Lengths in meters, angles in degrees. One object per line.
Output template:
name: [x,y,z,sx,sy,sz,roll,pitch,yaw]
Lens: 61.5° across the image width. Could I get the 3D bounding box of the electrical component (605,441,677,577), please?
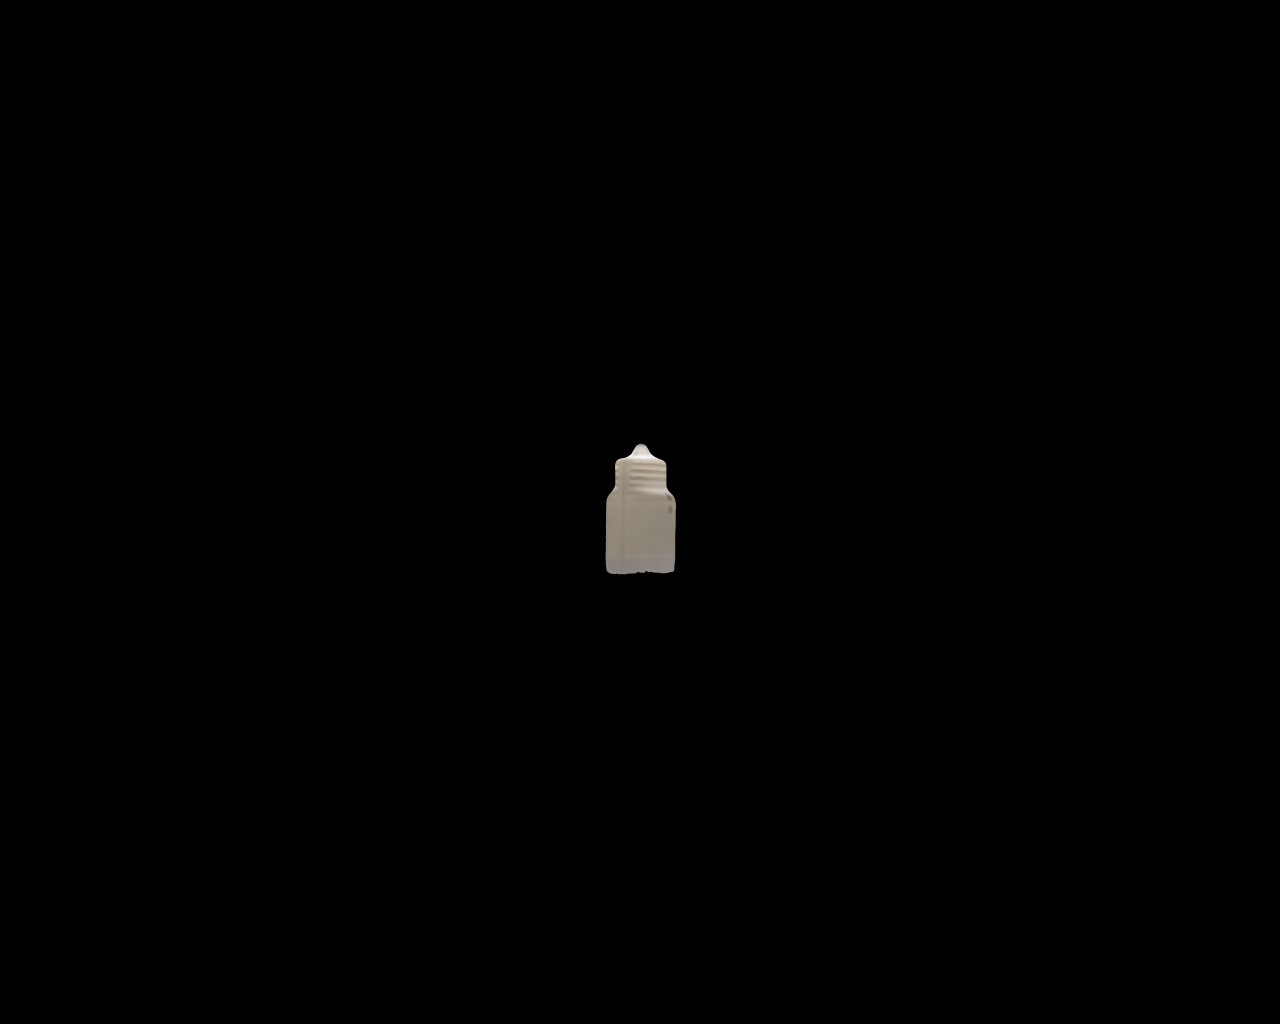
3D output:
electrical component: [0.001,-0.003,0.650,0.043,0.081,0.043,0,0,0]
